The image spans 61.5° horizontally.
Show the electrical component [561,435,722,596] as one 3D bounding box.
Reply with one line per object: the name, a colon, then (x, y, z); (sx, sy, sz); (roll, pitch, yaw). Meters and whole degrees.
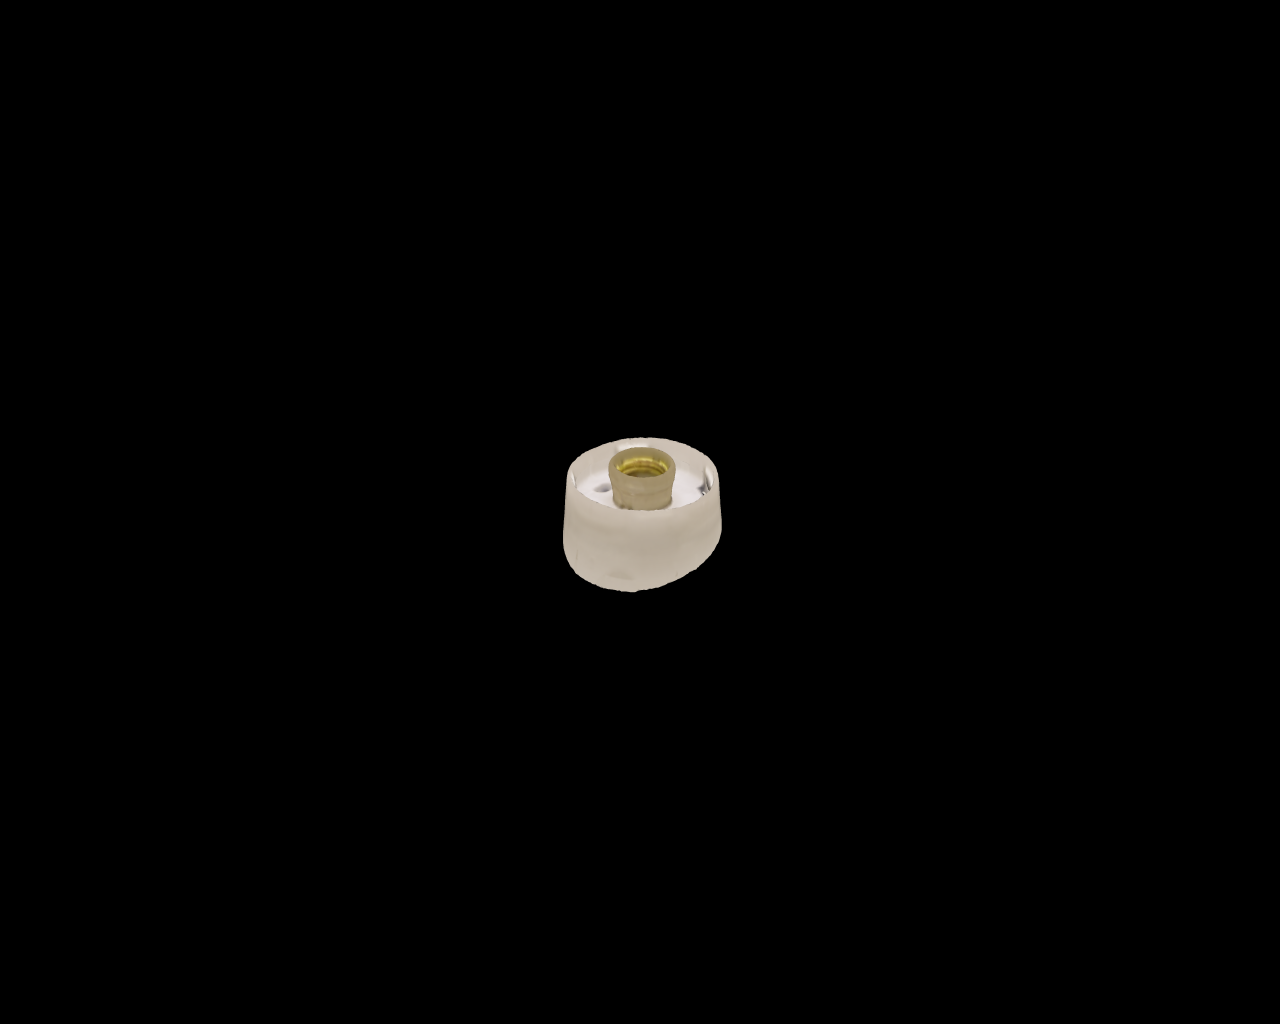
electrical component: (0.001, -0.003, 0.650); (0.099, 0.064, 0.099); (0, 32, 0)
